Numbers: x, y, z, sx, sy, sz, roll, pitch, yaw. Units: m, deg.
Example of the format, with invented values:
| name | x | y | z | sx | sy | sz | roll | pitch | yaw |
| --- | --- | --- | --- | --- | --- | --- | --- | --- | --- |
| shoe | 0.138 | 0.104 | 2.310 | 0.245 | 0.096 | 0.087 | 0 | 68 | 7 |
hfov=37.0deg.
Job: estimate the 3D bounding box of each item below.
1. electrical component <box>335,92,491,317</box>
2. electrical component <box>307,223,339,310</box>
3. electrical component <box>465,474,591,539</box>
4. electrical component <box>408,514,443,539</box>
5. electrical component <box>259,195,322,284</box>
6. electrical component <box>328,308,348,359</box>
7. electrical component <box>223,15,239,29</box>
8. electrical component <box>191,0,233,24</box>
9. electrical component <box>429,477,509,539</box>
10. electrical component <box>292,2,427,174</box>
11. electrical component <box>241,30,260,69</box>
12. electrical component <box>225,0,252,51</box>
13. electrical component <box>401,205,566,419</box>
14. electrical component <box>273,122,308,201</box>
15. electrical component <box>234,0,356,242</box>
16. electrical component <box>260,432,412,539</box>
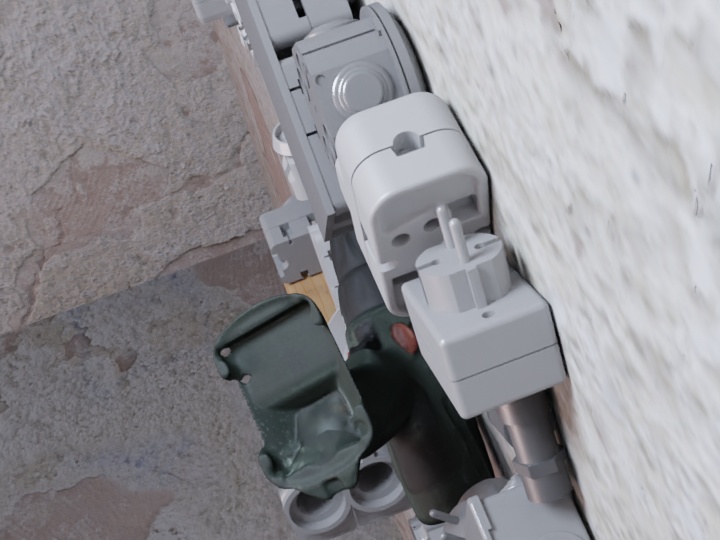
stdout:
| name | x | y | z | sx | sy | sz | roll | pitch | yaw |
| --- | --- | --- | --- | --- | --- | --- | --- | --- | --- |
| electrical component | 0.024 | -0.031 | 0.493 | 0.095 | 0.054 | 0.059 | 77 | 172 | -54 |
| electrical component | 0.000 | 0.000 | 0.876 | 0.050 | 0.056 | 0.089 | -128 | 18 | -74 |
| electrical component | 0.091 | 0.155 | 0.534 | 0.099 | 0.048 | 0.099 | 80 | 169 | -64 |
| electrical component | 0.097 | 0.277 | 0.899 | 0.105 | 0.060 | 0.186 | -120 | 11 | -63 |
| electrical component | -0.041 | -0.036 | 0.984 | 0.055 | 0.089 | 0.050 | -115 | 7 | -46 |
| electrical component | 0.000 | 0.073 | 0.815 | 0.099 | 0.064 | 0.099 | -166 | 90 | -84 |
| electrical component | -0.109 | -0.274 | 0.923 | 0.078 | 0.063 | 0.121 | -129 | 19 | -75 |
| electrical component | -0.107 | -0.239 | 0.849 | 0.061 | 0.096 | 0.061 | 75 | 173 | -53 |
| electrical component | 0.074 | 0.156 | 0.620 | 0.079 | 0.043 | 0.077 | 24 | -160 | -27 |
| electrical component | 0.002 | -0.087 | 0.533 | 0.080 | 0.051 | 0.080 | 160 | 90 | -85 |
| electrical component | -0.064 | -0.198 | 0.804 | 0.138 | 0.052 | 0.073 | 77 | 171 | -53 |
| electrical component | -0.057 | -0.182 | 0.724 | 0.042 | 0.064 | 0.081 | 78 | 171 | -65 |
| electrical component | 0.046 | 0.010 | 0.454 | 0.065 | 0.047 | 0.076 | -121 | 12 | -66 |
| electrical component | -0.043 | -0.102 | 0.936 | 0.078 | 0.058 | 0.057 | -116 | 5 | -52 |
| electrical component | -0.024 | -0.120 | 0.630 | 0.105 | 0.060 | 0.186 | 114 | 135 | -83 |
| electrical component | 0.007 | 0.154 | 0.871 | 0.061 | 0.150 | 0.089 | -117 | 8 | -59 |
